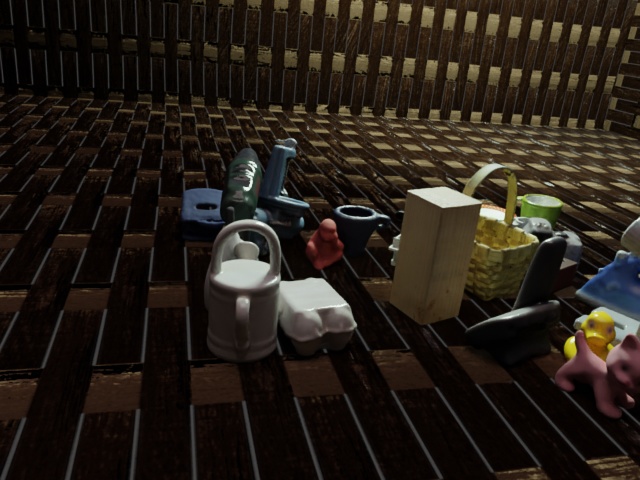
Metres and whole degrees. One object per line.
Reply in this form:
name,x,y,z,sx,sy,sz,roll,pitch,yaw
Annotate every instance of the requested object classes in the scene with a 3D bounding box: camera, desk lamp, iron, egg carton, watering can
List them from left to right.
watering can,-0.108,0.060,0.805,0.101,0.194,0.172,-6,24,-27
egg carton,-0.017,0.112,0.869,0.107,0.069,0.150,-5,24,-25
camera,0.482,0.000,1.244,0.143,0.101,0.137,9,21,8
iron,0.603,0.080,1.015,0.257,0.141,0.119,17,24,27
desk lamp,0.533,0.082,0.893,0.118,0.213,0.202,-12,27,-38

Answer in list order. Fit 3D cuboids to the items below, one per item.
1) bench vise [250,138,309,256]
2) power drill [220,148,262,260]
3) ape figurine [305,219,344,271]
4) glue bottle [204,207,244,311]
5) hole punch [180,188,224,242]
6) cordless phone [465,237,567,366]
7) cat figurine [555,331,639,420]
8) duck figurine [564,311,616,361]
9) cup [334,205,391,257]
bench vise,-0.089,-0.087,1.152,0.121,0.220,0.208,10,22,12
power drill,-0.145,-0.045,1.045,0.075,0.208,0.229,4,21,-5
ape figurine,0.010,0.004,1.122,0.078,0.092,0.076,2,21,-9
glue bottle,-0.143,0.030,0.901,0.078,0.173,0.037,-14,29,-41
hole punch,-0.237,-0.053,1.204,0.109,0.091,0.101,1,22,-13
cordless phone,0.304,0.084,0.866,0.148,0.185,0.093,-11,27,-36
cat figurine,0.394,0.168,0.767,0.067,0.118,0.127,-11,27,-37
duck figurine,0.419,0.148,0.869,0.077,0.086,0.105,15,23,23
cup,0.083,-0.014,1.184,0.118,0.095,0.091,4,21,-4
